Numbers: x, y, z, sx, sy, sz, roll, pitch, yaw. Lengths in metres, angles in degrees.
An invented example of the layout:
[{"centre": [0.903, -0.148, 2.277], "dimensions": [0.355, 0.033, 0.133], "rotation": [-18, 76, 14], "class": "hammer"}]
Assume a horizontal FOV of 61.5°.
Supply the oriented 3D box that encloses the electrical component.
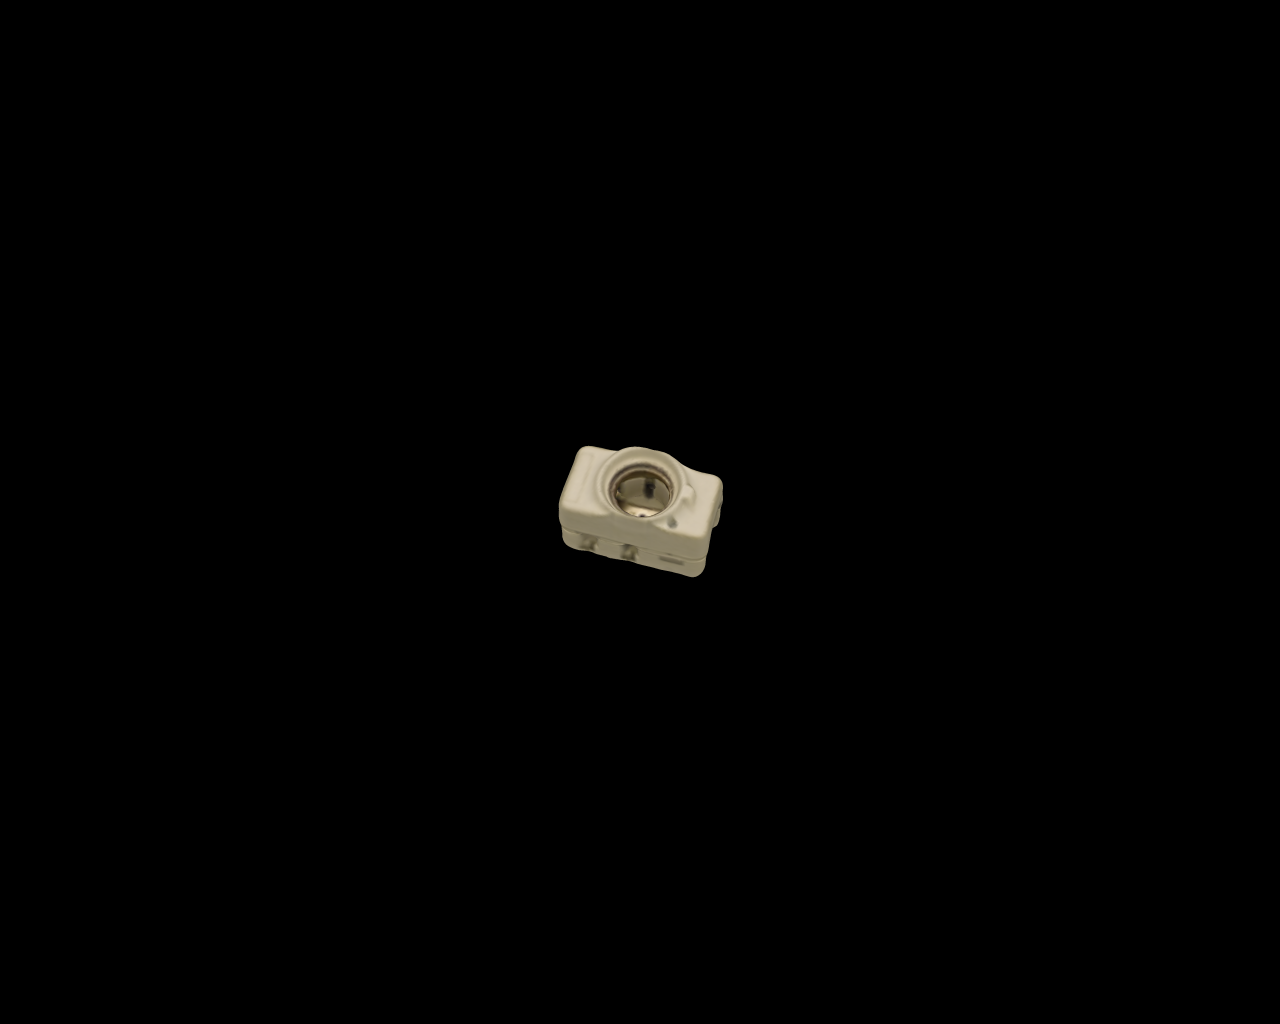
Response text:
[{"centre": [0.001, -0.003, 0.650], "dimensions": [0.089, 0.050, 0.055], "rotation": [14, -32, 9], "class": "electrical component"}]
